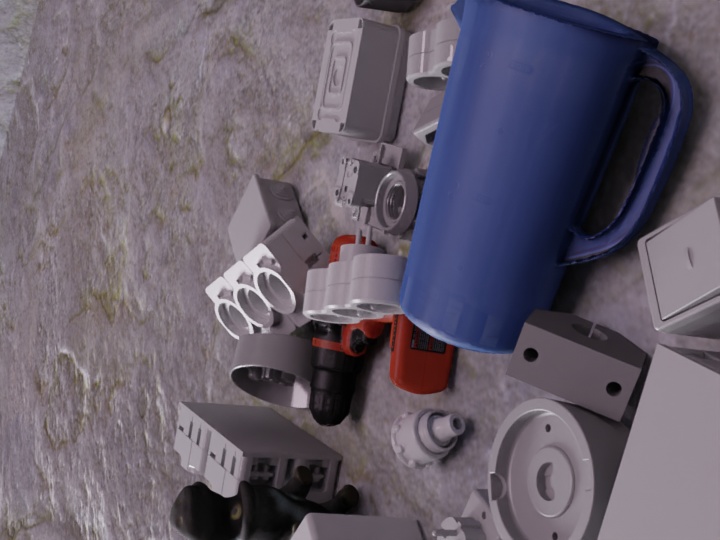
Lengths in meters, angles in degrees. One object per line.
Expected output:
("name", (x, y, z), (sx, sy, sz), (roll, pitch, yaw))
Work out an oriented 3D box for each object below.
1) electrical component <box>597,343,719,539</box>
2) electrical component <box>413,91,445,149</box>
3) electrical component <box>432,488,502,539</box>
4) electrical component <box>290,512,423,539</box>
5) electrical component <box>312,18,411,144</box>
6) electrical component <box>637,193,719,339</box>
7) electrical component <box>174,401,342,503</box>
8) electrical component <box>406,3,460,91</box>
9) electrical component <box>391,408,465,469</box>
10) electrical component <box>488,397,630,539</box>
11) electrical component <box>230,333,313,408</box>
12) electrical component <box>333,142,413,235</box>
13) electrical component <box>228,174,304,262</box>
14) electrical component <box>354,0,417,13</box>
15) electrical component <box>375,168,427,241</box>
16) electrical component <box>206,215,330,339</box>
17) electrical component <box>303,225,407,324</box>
("electrical component", (0.198, 0.128, 0.607), (0.089, 0.062, 0.150), (33, 112, 59))
("electrical component", (0.093, -0.125, 0.865), (0.047, 0.066, 0.076), (-18, 39, 59))
("electrical component", (0.082, 0.199, 0.784), (0.047, 0.077, 0.065), (50, 126, 54))
("electrical component", (-0.012, 0.259, 0.906), (0.108, 0.109, 0.056), (-61, 33, 34))
("electrical component", (0.002, -0.183, 1.043), (0.078, 0.057, 0.113), (20, 100, 61))
("electrical component", (0.205, 0.000, 0.627), (0.096, 0.061, 0.061), (-37, 51, 52))
("electrical component", (-0.111, 0.191, 1.105), (0.186, 0.105, 0.060), (18, 99, 61))
("electrical component", (0.089, -0.200, 0.895), (0.138, 0.052, 0.073), (-6, 78, 60))
("electrical component", (0.059, 0.133, 0.877), (0.062, 0.048, 0.048), (-31, 56, 46))
("electrical component", (0.141, 0.140, 0.710), (0.108, 0.060, 0.108), (-23, 63, 57))
("electrical component", (-0.081, 0.100, 1.087), (0.099, 0.099, 0.064), (-20, 60, 58))
("electrical component", (0.012, -0.078, 0.993), (0.042, 0.064, 0.081), (26, 106, 59))
("electrical component", (-0.104, -0.045, 1.210), (0.099, 0.048, 0.099), (-59, 36, 36))
("electrical component", (0.025, -0.295, 1.022), (0.099, 0.064, 0.099), (-23, 64, 58))
("electrical component", (0.050, -0.056, 0.926), (0.078, 0.057, 0.058), (-47, 44, 46))
("electrical component", (-0.090, 0.020, 1.110), (0.089, 0.062, 0.150), (51, 144, -4))
("electrical component", (0.000, 0.000, 0.890), (0.138, 0.052, 0.073), (-16, 65, 61))
